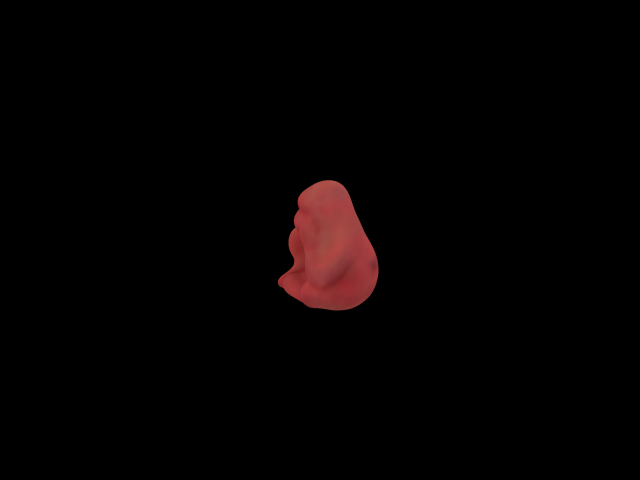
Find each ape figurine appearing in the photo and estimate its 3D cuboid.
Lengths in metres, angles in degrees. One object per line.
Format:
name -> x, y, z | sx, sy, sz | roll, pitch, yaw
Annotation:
ape figurine -> 0.004, 0.001, 0.400 | 0.076, 0.092, 0.078 | 4, 28, 7
